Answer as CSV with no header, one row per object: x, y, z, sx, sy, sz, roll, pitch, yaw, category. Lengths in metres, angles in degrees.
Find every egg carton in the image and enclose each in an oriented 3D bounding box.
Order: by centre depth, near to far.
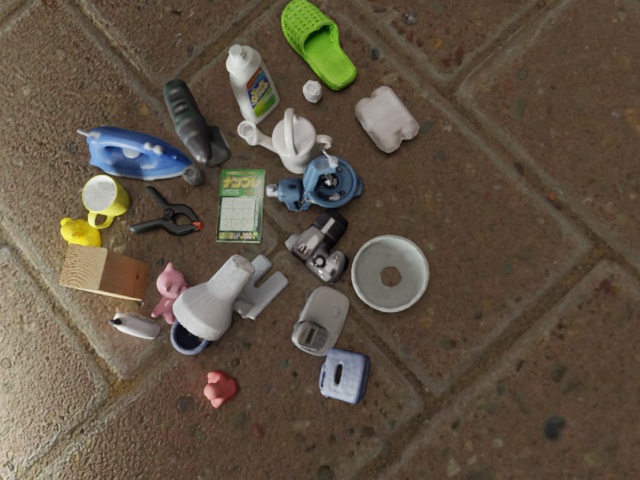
0.153,-0.279,1.327,0.107,0.069,0.150,-35,76,-1,egg carton

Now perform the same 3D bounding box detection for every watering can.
-0.063,-0.223,1.279,0.173,0.194,0.101,-20,76,3,watering can

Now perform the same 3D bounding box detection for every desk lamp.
-0.188,0.112,1.216,0.118,0.214,0.203,43,87,14,desk lamp

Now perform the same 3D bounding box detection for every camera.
0.012,0.005,1.270,0.143,0.101,0.137,38,85,13,camera

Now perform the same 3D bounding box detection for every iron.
-0.433,-0.216,1.352,0.258,0.141,0.119,10,80,9,iron

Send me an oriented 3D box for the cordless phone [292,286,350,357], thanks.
-0.005,0.165,1.195,0.094,0.185,0.148,19,81,11,cordless phone

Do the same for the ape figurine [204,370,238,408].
-0.221,0.324,1.238,0.076,0.092,0.078,8,79,9,ape figurine

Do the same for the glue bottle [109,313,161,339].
-0.415,0.183,1.251,0.078,0.173,0.037,25,83,12,glue bottle

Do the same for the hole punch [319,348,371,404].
0.050,0.288,1.211,0.101,0.091,0.109,9,80,9,hole punch

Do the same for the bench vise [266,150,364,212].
-0.013,-0.117,1.237,0.207,0.220,0.121,-25,76,2,bench vise

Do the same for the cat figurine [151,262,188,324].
-0.338,0.120,1.283,0.067,0.118,0.128,26,83,12,cat figurine

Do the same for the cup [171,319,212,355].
-0.278,0.198,1.270,0.091,0.095,0.117,-32,76,0,cup

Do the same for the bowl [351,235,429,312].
0.153,0.077,1.250,0.167,0.075,0.167,-1,78,7,bowl

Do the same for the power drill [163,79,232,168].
-0.274,-0.245,1.303,0.075,0.208,0.229,-29,76,1,power drill

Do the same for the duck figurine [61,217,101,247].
-0.574,-0.011,1.357,0.077,0.086,0.104,-37,76,-1,duck figurine
